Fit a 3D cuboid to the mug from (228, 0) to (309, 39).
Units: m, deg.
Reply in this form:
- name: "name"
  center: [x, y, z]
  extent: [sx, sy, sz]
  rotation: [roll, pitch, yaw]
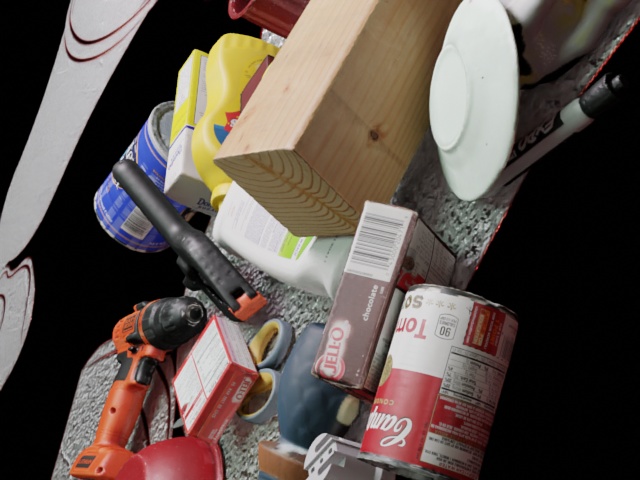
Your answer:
- name: "mug"
  center: [-0.029, -0.256, 1.060]
  extent: [0.093, 0.081, 0.117]
  rotation: [16, 84, 65]

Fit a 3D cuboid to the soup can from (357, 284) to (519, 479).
- name: "soup can"
  center: [0.067, 0.084, 0.598]
  extent: [0.069, 0.068, 0.102]
  rotation: [-8, 61, 62]

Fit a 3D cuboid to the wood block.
- name: "wood block"
  center: [0.027, -0.112, 0.748]
  extent: [0.090, 0.090, 0.206]
  rotation: [-3, 52, 50]

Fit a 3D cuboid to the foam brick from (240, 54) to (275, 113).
- name: "foam brick"
  center: [-0.026, -0.116, 0.942]
  extent: [0.053, 0.078, 0.051]
  rotation: [-50, 31, 36]

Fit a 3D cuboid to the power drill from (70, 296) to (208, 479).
- name: "power drill"
  center: [-0.175, 0.148, 1.042]
  extent: [0.185, 0.057, 0.187]
  rotation: [-25, 45, 60]

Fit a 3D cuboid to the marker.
- name: "marker"
  center: [0.137, -0.062, 0.639]
  extent: [0.121, 0.020, 0.020]
  rotation: [-39, 36, 45]

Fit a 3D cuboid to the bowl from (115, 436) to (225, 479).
- name: "bowl"
  center: [-0.144, 0.234, 0.907]
  extent: [0.162, 0.055, 0.162]
  rotation: [-45, 33, 40]

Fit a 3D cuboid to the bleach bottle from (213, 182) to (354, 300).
- name: "bleach bottle"
  center: [-0.005, 0.001, 0.822]
  extent: [0.102, 0.068, 0.251]
  rotation: [-65, 27, 6]

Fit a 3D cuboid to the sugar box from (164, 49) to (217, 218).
- name: "sugar box"
  center: [-0.099, -0.101, 1.056]
  extent: [0.048, 0.093, 0.176]
  rotation: [-44, 33, 43]

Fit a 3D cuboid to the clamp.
- name: "clamp"
  center: [-0.106, 0.025, 0.970]
  extent: [0.036, 0.164, 0.210]
  rotation: [-38, 44, -12]

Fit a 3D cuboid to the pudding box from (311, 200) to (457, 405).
- name: "pudding box"
  center: [0.042, 0.044, 0.656]
  extent: [0.039, 0.090, 0.113]
  rotation: [15, 78, 27]

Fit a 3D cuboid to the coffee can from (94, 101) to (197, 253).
- name: "coffee can"
  center: [-0.168, -0.066, 1.153]
  extent: [0.141, 0.102, 0.103]
  rotation: [-46, 32, 38]

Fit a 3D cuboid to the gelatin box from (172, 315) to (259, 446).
- name: "gelatin box"
  center: [-0.087, 0.115, 0.882]
  extent: [0.073, 0.030, 0.089]
  rotation: [-58, 25, 12]

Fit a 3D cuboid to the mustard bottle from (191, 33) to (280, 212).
- name: "mustard bottle"
  center: [-0.069, -0.094, 0.984]
  extent: [0.058, 0.096, 0.191]
  rotation: [-34, 40, 50]

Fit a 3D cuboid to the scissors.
- name: "scissors"
  center: [-0.074, 0.118, 0.913]
  extent: [0.202, 0.016, 0.096]
  rotation: [-15, 54, 60]
